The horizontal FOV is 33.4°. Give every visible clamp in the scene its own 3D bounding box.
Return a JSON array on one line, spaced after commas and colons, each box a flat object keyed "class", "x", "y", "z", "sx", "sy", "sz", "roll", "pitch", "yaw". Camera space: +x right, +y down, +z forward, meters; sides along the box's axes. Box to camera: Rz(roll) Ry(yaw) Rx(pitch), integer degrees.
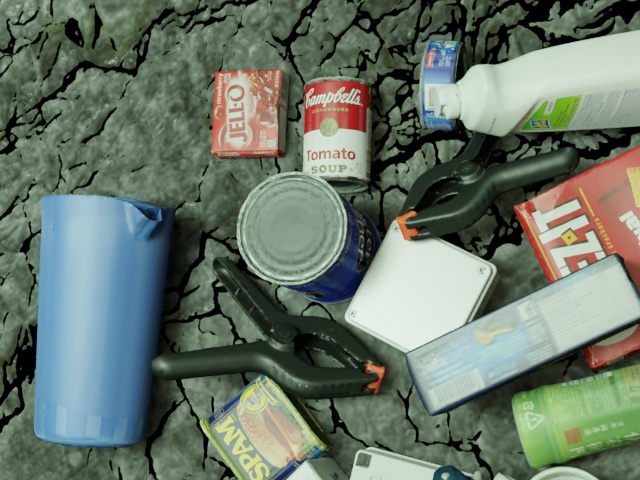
[{"class": "clamp", "x": -0.045, "y": 0.105, "z": 1.009, "sx": 0.210, "sy": 0.036, "sz": 0.164, "roll": 23, "pitch": 44, "yaw": 12}, {"class": "clamp", "x": 0.149, "y": -0.053, "z": 0.974, "sx": 0.171, "sy": 0.039, "sz": 0.120, "roll": -44, "pitch": 38, "yaw": -14}]

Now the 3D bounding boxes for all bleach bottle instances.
[{"class": "bleach bottle", "x": 0.226, "y": -0.137, "z": 0.937, "sx": 0.250, "sy": 0.102, "sz": 0.068, "roll": -6, "pitch": 61, "yaw": -5}]

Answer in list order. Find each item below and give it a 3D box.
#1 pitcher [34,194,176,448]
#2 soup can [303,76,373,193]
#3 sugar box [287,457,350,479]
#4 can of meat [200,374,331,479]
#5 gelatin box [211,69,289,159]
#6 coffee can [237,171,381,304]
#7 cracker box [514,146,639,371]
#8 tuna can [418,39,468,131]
[{"class": "pitcher", "x": -0.225, "y": 0.078, "z": 1.063, "sx": 0.145, "sy": 0.149, "sz": 0.243, "roll": 4, "pitch": 85, "yaw": 1}, {"class": "soup can", "x": 0.017, "y": -0.102, "z": 1.047, "sx": 0.068, "sy": 0.068, "sz": 0.102, "roll": -1, "pitch": 81, "yaw": 16}, {"class": "sugar box", "x": -0.050, "y": 0.276, "z": 0.986, "sx": 0.176, "sy": 0.093, "sz": 0.048, "roll": -42, "pitch": 73, "yaw": 6}, {"class": "can of meat", "x": -0.050, "y": 0.187, "z": 1.022, "sx": 0.084, "sy": 0.057, "sz": 0.102, "roll": -40, "pitch": 72, "yaw": 4}, {"class": "gelatin box", "x": -0.072, "y": -0.129, "z": 1.096, "sx": 0.073, "sy": 0.030, "sz": 0.089, "roll": 0, "pitch": 80, "yaw": 16}, {"class": "coffee can", "x": -0.007, "y": 0.001, "z": 0.996, "sx": 0.103, "sy": 0.140, "sz": 0.103, "roll": -3, "pitch": 79, "yaw": 15}, {"class": "cracker box", "x": 0.303, "y": -0.001, "z": 0.943, "sx": 0.214, "sy": 0.072, "sz": 0.164, "roll": -26, "pitch": 75, "yaw": 11}, {"class": "tuna can", "x": 0.118, "y": -0.147, "z": 1.016, "sx": 0.034, "sy": 0.086, "sz": 0.086, "roll": 5, "pitch": 82, "yaw": 15}]
